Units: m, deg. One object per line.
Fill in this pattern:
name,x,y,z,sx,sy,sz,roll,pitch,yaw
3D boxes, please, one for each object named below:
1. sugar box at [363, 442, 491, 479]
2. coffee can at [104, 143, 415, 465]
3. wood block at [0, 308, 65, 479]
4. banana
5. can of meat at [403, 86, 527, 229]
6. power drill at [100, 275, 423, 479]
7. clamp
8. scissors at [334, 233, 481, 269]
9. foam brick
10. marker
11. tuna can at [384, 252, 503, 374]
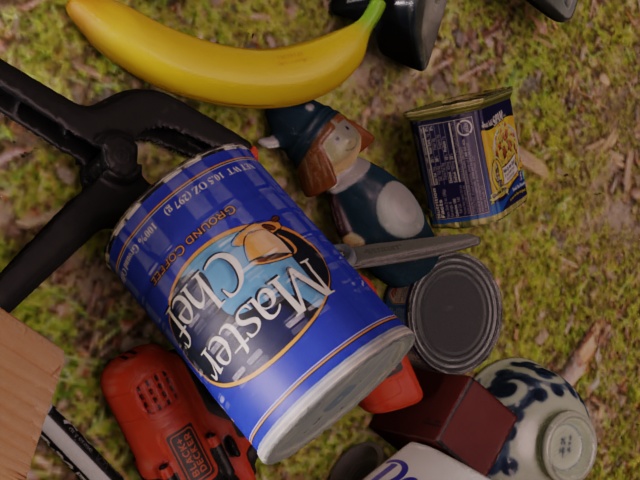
sugar box,0.032,0.194,0.628,0.176,0.093,0.048,-34,126,-32
coffee can,-0.033,0.033,0.571,0.102,0.103,0.140,-33,72,-29
wood block,-0.223,0.045,0.473,0.206,0.090,0.090,46,45,-43
banana,-0.055,-0.116,0.658,0.197,0.037,0.069,-2,89,-16
can of meat,0.105,-0.058,0.746,0.101,0.058,0.084,-27,107,-60
power drill,-0.025,0.118,0.673,0.187,0.057,0.184,-31,105,-29
clamp,-0.125,-0.033,0.613,0.209,0.036,0.164,3,72,-38
scissors,-0.004,0.001,0.673,0.201,0.016,0.096,-21,58,-25
foam brick,0.083,0.124,0.730,0.051,0.078,0.053,41,70,-25
marker,-0.149,0.114,0.617,0.020,0.020,0.121,-47,112,-25
tuna can,0.087,0.052,0.760,0.086,0.034,0.086,1,88,-32
